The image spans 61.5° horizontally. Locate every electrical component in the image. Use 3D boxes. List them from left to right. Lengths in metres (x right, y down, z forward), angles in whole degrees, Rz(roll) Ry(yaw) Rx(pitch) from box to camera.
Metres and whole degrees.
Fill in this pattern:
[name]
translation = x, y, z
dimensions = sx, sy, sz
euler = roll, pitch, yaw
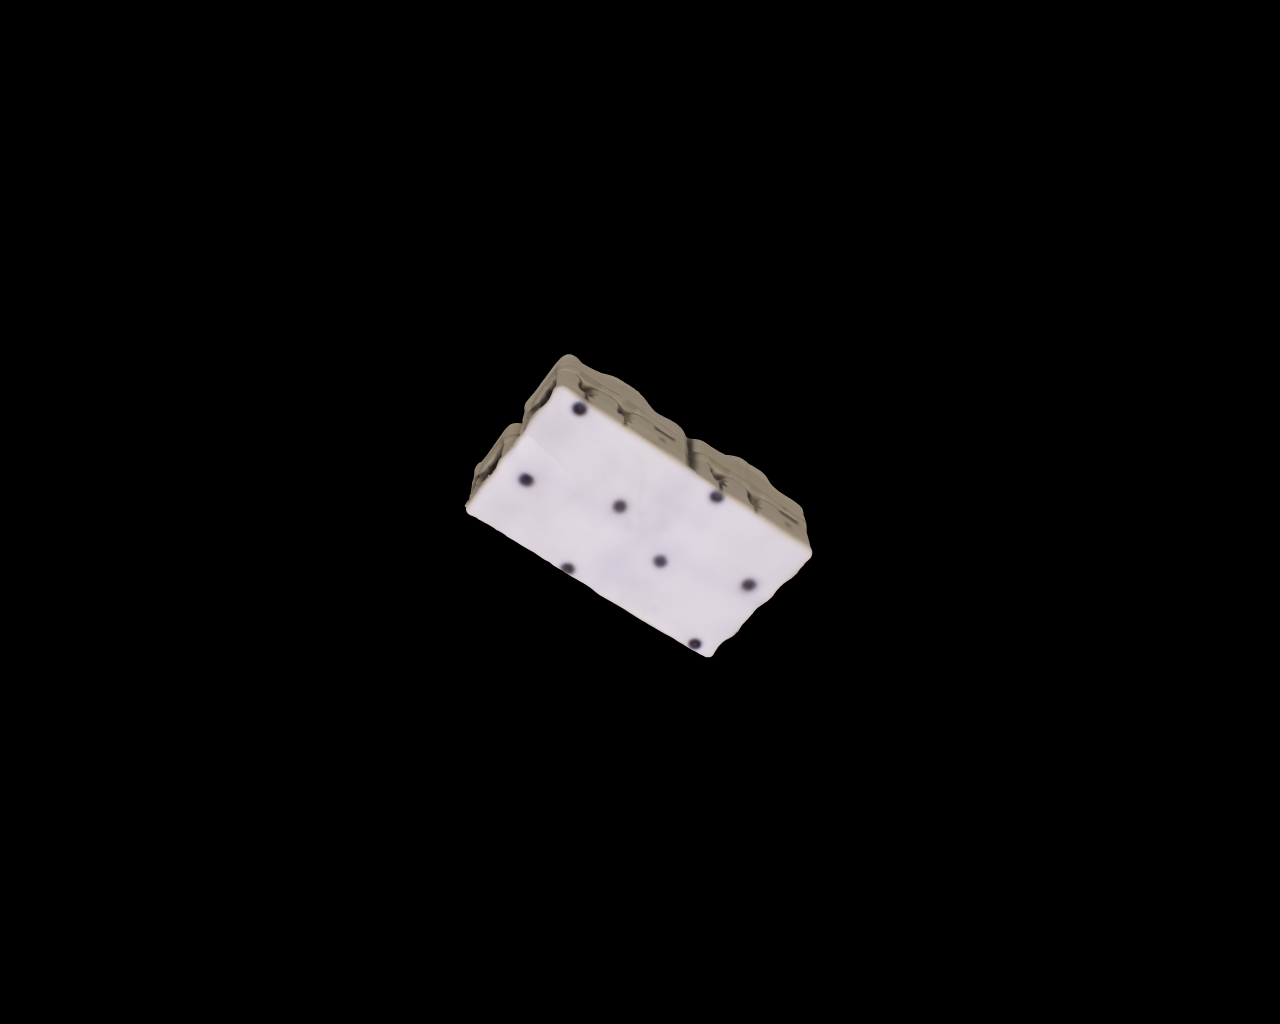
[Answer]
[electrical component]
translation = 0.001, -0.003, 0.650
dimensions = 0.186, 0.105, 0.060
euler = 32, 26, -18
